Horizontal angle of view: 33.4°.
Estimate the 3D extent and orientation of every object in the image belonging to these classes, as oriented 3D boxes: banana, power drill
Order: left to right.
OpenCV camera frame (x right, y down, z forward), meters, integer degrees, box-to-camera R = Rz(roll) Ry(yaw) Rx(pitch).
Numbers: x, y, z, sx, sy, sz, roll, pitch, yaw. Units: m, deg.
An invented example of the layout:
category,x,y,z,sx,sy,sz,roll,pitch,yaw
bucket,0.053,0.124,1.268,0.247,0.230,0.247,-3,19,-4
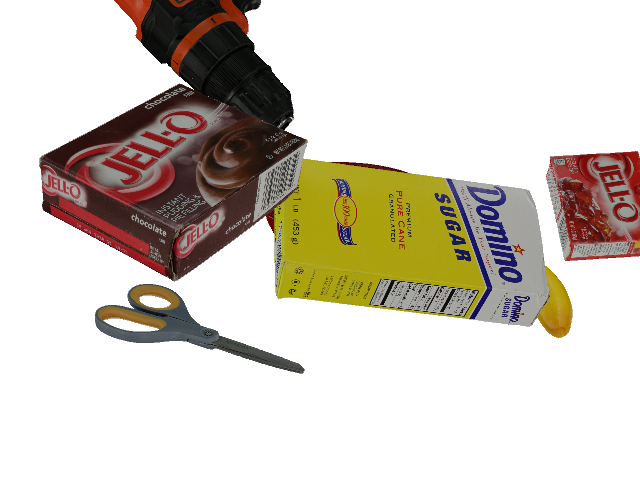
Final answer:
category,x,y,z,sx,sy,sz,roll,pitch,yaw
power drill,-0.041,-0.172,0.741,0.187,0.184,0.057,-37,-10,-34
banana,0.192,0.039,1.059,0.069,0.037,0.198,-34,36,-18

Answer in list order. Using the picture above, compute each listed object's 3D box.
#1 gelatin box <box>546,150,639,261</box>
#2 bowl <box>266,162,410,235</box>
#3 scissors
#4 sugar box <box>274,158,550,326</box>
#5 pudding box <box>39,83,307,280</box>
category,x,y,z,sx,sy,sz,roll,pitch,yaw
gelatin box,0.224,-0.029,0.848,0.073,0.089,0.030,-3,-35,0
bowl,0.024,-0.014,0.915,0.162,0.055,0.162,1,25,-1
scissors,-0.109,0.080,1.006,0.202,0.016,0.096,9,30,2
sugar box,0.058,0.000,0.708,0.176,0.093,0.048,5,-38,-8
pudding box,-0.075,-0.034,0.558,0.090,0.039,0.113,27,38,22
